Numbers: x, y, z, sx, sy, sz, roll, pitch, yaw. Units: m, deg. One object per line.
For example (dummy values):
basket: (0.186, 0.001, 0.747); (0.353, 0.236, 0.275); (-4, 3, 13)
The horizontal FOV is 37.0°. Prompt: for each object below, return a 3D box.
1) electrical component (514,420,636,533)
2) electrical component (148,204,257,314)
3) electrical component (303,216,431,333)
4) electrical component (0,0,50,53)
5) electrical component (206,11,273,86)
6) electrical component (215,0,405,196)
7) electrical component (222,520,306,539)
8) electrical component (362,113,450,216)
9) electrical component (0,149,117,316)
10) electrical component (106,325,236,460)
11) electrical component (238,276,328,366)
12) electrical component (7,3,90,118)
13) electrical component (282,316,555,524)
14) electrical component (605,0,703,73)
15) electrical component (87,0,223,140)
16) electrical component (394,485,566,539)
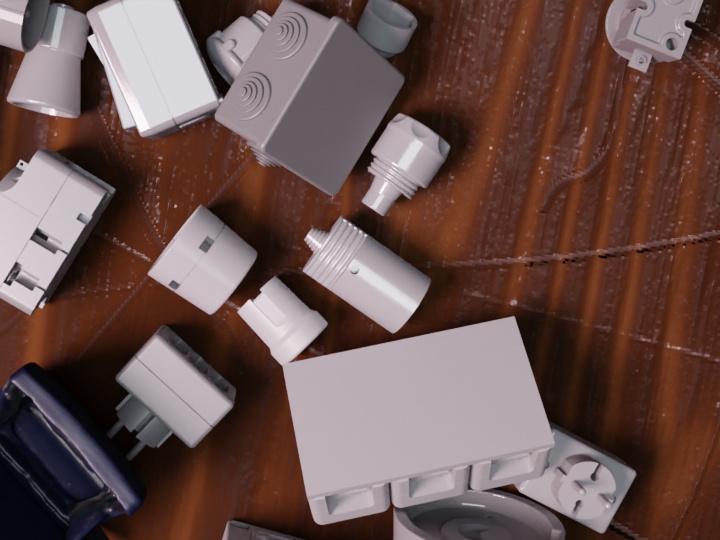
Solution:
electrical component: (0.141, 0.137, 0.695); (0.066, 0.076, 0.047); (28, 92, -7)
electrical component: (-0.097, -0.005, 0.674); (0.047, 0.055, 0.055); (38, 91, -11)
electrical component: (0.000, 0.000, 0.687); (0.081, 0.043, 0.043); (35, 91, -6)
electrical component: (-0.226, -0.158, 0.620); (0.081, 0.043, 0.043); (17, 93, -2)
electrical component: (-0.061, -0.141, 0.670); (0.062, 0.048, 0.048); (-42, 97, -7)
electrical component: (-0.030, -0.104, 0.651); (0.048, 0.100, 0.099); (32, 92, 31)
electrical component: (-0.040, 0.207, 0.670); (0.109, 0.109, 0.056); (17, 91, -6)
electrical component: (0.025, -0.064, 0.684); (0.043, 0.043, 0.062); (33, 93, -7)
electrical component: (-0.201, -0.026, 0.665); (0.056, 0.050, 0.089); (32, 92, -7)
electrical component: (-0.129, 0.086, 0.682); (0.066, 0.047, 0.076); (44, 91, -7)
electrical component: (-0.050, 0.032, 0.689); (0.040, 0.040, 0.046); (-44, 91, 0)
electrical component: (-0.189, -0.130, 0.662); (0.044, 0.044, 0.065); (11, 89, -6)
electrical component: (0.035, 0.096, 0.676); (0.150, 0.061, 0.089); (-11, 59, -3)
electrical component: (0.184, -0.158, 0.683); (0.048, 0.055, 0.066); (20, 93, -6)
electrical component: (-0.128, -0.131, 0.656); (0.061, 0.061, 0.096); (-23, 97, -2)
electrical component: (0.072, 0.185, 0.681); (0.108, 0.108, 0.060); (5, 101, -5)
